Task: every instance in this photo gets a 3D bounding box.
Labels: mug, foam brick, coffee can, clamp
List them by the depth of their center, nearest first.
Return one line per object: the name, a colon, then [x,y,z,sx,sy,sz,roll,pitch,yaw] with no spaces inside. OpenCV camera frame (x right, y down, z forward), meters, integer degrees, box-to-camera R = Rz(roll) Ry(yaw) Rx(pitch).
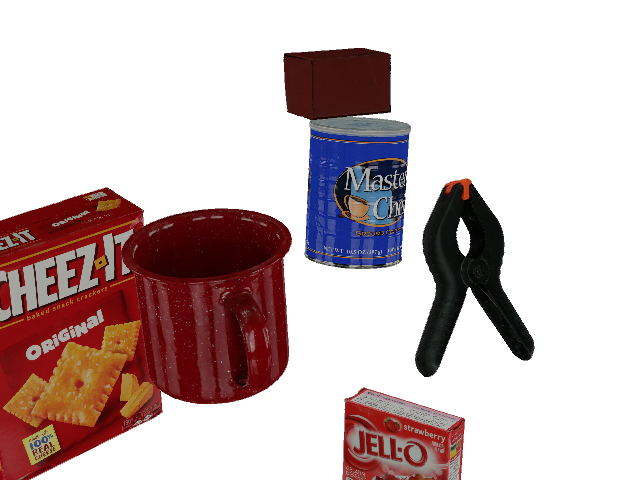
mug: [-0.054,0.042,0.588,0.093,0.081,0.117,-15,28,-24]
foam brick: [0.015,-0.133,0.904,0.078,0.051,0.053,-9,19,-25]
clamp: [0.120,0.036,0.924,0.120,0.171,0.039,-15,0,-34]
coffee can: [0.037,-0.051,1.094,0.103,0.140,0.103,3,13,-1]

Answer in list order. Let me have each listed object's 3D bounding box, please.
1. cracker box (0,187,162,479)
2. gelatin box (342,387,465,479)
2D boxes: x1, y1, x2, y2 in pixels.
cracker box: [-0.224,0.082,0.911,0.163,0.214,0.072,-22,34,-36]
gelatin box: [0.059,0.156,0.780,0.089,0.073,0.030,13,20,32]
